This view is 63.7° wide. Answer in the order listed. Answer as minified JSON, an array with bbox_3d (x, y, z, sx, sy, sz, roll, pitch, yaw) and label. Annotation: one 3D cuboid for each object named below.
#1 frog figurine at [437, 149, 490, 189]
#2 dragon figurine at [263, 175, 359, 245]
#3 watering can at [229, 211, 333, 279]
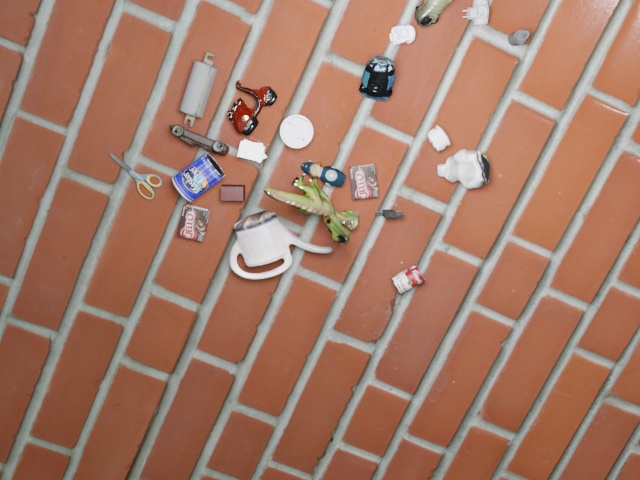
[{"bbox_3d":[0.484,-0.235,1.736,0.158,0.125,0.135,-10,115,37],"label":"frog figurine"},{"bbox_3d":[0.005,-0.081,1.619,0.245,0.412,0.120,43,114,19],"label":"dragon figurine"},{"bbox_3d":[-0.150,0.004,1.738,0.347,0.105,0.222,-18,100,2],"label":"watering can"}]
